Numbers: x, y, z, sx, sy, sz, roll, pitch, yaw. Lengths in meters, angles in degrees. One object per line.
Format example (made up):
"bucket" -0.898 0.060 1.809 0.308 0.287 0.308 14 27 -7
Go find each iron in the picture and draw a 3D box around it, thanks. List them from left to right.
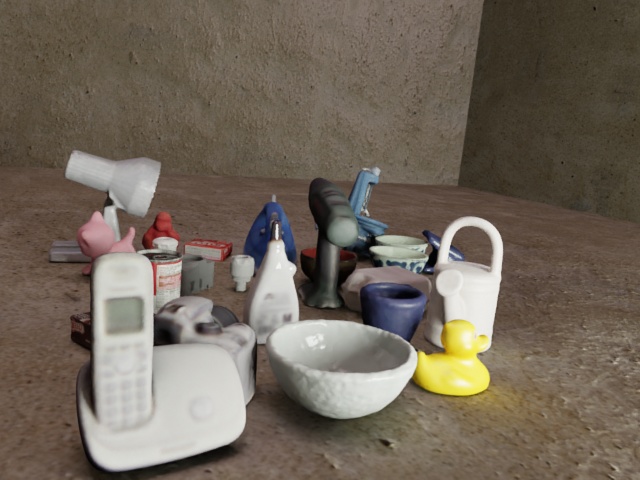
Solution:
"iron" -0.099 -0.011 1.199 0.119 0.141 0.258 4 12 -8

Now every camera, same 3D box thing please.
"camera" -0.130 0.116 0.664 0.143 0.101 0.137 9 12 16

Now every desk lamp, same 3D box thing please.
"desk lamp" -0.424 -0.067 1.139 0.204 0.213 0.117 1 12 -22

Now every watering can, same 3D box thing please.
"watering can" 0.218 0.063 0.854 0.101 0.194 0.173 7 12 7

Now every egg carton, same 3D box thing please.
"egg carton" 0.118 0.090 0.987 0.151 0.069 0.107 -3 14 -35

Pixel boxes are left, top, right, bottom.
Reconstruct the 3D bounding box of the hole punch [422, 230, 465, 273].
"hole punch" 0.282 0.027 1.319 0.101 0.091 0.108 5 12 -1

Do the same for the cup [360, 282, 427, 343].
"cup" 0.102 0.113 0.804 0.091 0.095 0.118 11 13 24

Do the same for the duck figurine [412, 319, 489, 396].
"duck figurine" 0.165 0.141 0.717 0.105 0.086 0.077 3 12 -14

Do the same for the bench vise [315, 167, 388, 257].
"bench vise" 0.086 -0.060 1.330 0.121 0.220 0.208 12 13 29

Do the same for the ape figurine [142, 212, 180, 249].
"ape figurine" -0.340 -0.015 1.229 0.078 0.092 0.076 3 12 -13

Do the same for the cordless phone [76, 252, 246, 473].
"cordless phone" -0.140 0.102 0.515 0.148 0.185 0.093 -3 14 -35

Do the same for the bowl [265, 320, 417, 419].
"bowl" 0.021 0.149 0.635 0.167 0.075 0.167 5 11 -1

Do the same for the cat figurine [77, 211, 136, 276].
"cat figurine" -0.385 0.007 1.034 0.067 0.118 0.128 13 14 33

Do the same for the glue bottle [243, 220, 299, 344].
"glue bottle" -0.065 0.058 0.798 0.078 0.173 0.037 0 13 -25

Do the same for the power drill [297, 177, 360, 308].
"power drill" 0.009 0.004 1.009 0.076 0.208 0.229 2 12 -14
